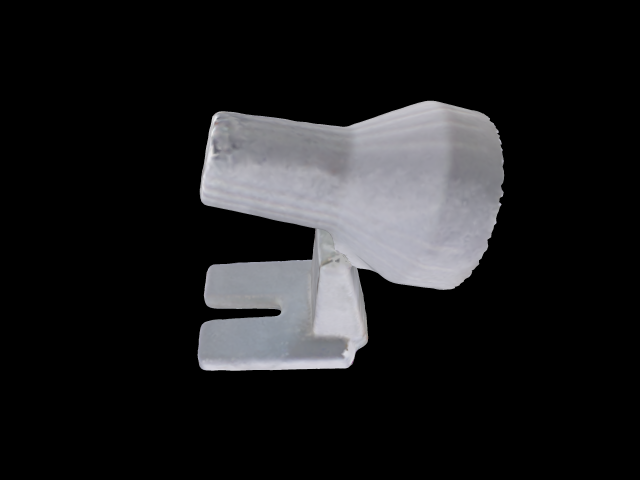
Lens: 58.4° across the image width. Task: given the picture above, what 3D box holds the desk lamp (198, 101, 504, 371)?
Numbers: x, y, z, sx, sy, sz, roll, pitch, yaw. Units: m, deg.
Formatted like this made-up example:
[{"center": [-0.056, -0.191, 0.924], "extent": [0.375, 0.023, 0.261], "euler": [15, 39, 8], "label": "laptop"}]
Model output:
[{"center": [0.004, 0.001, 0.400], "extent": [0.203, 0.214, 0.118], "euler": [-3, 50, -2], "label": "desk lamp"}]
